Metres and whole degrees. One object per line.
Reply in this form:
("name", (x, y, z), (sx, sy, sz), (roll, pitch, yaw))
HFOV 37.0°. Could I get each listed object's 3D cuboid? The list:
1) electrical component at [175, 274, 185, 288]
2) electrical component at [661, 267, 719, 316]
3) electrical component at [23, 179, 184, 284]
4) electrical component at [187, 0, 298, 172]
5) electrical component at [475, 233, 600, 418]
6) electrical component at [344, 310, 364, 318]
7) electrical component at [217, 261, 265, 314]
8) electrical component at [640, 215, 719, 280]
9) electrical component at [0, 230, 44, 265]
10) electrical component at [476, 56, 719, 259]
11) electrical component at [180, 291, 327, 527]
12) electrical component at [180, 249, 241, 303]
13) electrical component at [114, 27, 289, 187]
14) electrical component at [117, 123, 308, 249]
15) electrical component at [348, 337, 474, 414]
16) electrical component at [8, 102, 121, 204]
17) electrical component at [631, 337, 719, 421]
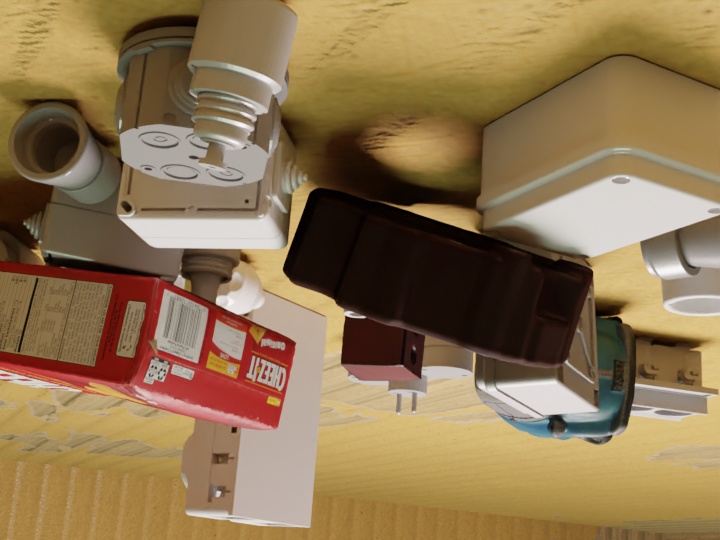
("electrical component", (-0.154, 0.002, 0.787), (0.076, 0.047, 0.083), (-6, 161, 30))
("electrical component", (0.220, 0.001, 0.691), (0.055, 0.047, 0.055), (4, 163, 1))
("electrical component", (-0.155, -0.028, 0.659), (0.096, 0.061, 0.062), (12, 171, -12))
("electrical component", (-0.052, -0.080, 0.447), (0.040, 0.078, 0.040), (13, 175, 1))
("electrical component", (0.122, 0.037, 0.732), (0.056, 0.108, 0.109), (-8, 160, 25))
("electrical component", (0.000, 0.000, 0.716), (0.043, 0.062, 0.043), (4, 163, 1))
("electrical component", (-0.096, 0.014, 0.821), (0.043, 0.043, 0.062), (-4, 163, 26))
("electrical component", (0.200, -0.019, 0.636), (0.055, 0.045, 0.045), (-9, 159, 38))
("electrical component", (-0.268, -0.006, 0.794), (0.043, 0.043, 0.081), (2, 163, 7))
("electrical component", (0.118, -0.050, 0.529), (0.078, 0.057, 0.113), (13, 161, -27))
("electrical component", (-0.090, 0.121, 0.924), (0.060, 0.186, 0.105), (-7, 160, 33))
("electrical component", (-0.102, -0.007, 0.719), (0.043, 0.062, 0.043), (4, 163, 1))
("electrical component", (-0.075, -0.075, 0.503), (0.080, 0.051, 0.080), (4, 163, 1))
("electrical component", (-0.073, -0.046, 0.580), (0.096, 0.061, 0.061), (1, 163, 11))
("electrical component", (0.046, 0.099, 1.016), (0.138, 0.073, 0.052), (-11, 157, 41))
("electrical component", (-0.159, -0.061, 0.593), (0.044, 0.044, 0.065), (1, 168, 9))
("electrical component", (0.249, 0.096, 0.976), (0.121, 0.063, 0.079), (9, 163, -16))
